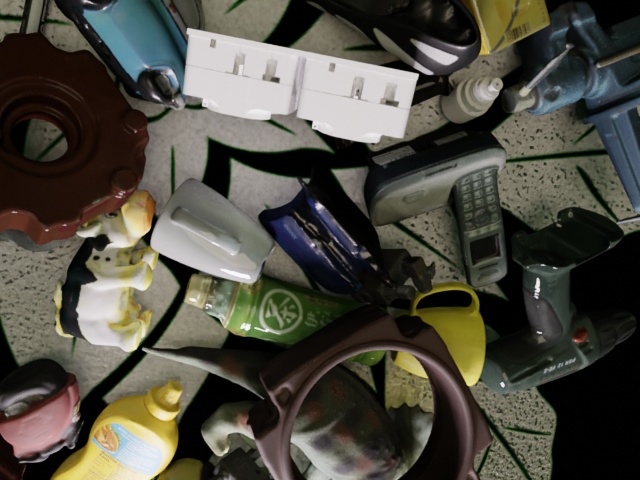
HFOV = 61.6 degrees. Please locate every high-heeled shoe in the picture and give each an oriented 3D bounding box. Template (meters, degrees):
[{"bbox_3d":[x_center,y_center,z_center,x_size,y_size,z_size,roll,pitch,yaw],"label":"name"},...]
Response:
[{"bbox_3d":[0.034,-0.235,0.458,0.248,0.145,0.086,37,98,-20],"label":"high-heeled shoe"}]

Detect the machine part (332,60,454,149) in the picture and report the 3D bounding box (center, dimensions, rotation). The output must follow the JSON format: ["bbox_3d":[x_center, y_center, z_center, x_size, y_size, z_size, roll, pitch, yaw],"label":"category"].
[{"bbox_3d":[0.068,-0.149,0.549,0.139,0.039,0.084,-24,101,1],"label":"machine part"}]

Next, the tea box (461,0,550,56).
[{"bbox_3d":[0.136,-0.261,0.491,0.068,0.098,0.169,-27,108,-1],"label":"tea box"}]

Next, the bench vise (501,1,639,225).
[{"bbox_3d":[0.303,-0.125,0.540,0.224,0.129,0.240,-23,92,-21],"label":"bench vise"}]

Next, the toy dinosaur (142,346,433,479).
[{"bbox_3d":[0.008,0.206,0.611,0.192,0.131,0.404,-43,106,-1],"label":"toy dinosaur"}]

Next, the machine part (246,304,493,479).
[{"bbox_3d":[0.048,0.181,0.521,0.201,0.087,0.201,-29,96,-9],"label":"machine part"}]

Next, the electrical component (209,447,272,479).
[{"bbox_3d":[-0.087,0.274,0.619,0.063,0.094,0.021,38,109,18],"label":"electrical component"}]

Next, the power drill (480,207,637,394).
[{"bbox_3d":[0.280,0.069,0.611,0.232,0.086,0.207,-21,131,-15],"label":"power drill"}]

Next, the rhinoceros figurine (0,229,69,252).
[{"bbox_3d":[-0.324,-0.033,0.484,0.190,0.112,0.073,16,107,-22],"label":"rhinoceros figurine"}]

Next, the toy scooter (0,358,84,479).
[{"bbox_3d":[-0.332,0.212,0.580,0.184,0.075,0.135,-21,109,1],"label":"toy scooter"}]

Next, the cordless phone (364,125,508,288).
[{"bbox_3d":[0.129,-0.019,0.579,0.147,0.089,0.184,-20,116,-3],"label":"cordless phone"}]

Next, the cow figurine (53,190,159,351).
[{"bbox_3d":[-0.217,0.026,0.545,0.098,0.068,0.167,9,105,-6],"label":"cow figurine"}]

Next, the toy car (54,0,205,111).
[{"bbox_3d":[-0.154,-0.197,0.465,0.103,0.109,0.161,-44,119,-12],"label":"toy car"}]

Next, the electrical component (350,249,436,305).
[{"bbox_3d":[0.076,0.040,0.577,0.045,0.102,0.078,51,54,-25],"label":"electrical component"}]

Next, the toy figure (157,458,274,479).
[{"bbox_3d":[-0.109,0.312,0.645,0.180,0.082,0.089,17,105,-12],"label":"toy figure"}]

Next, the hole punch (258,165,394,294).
[{"bbox_3d":[-0.001,-0.002,0.546,0.092,0.116,0.142,-36,107,12],"label":"hole punch"}]

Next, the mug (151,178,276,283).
[{"bbox_3d":[-0.098,-0.005,0.520,0.107,0.109,0.081,28,79,-3],"label":"mug"}]

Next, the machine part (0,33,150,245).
[{"bbox_3d":[-0.237,-0.087,0.454,0.179,0.056,0.179,9,73,-30],"label":"machine part"}]
